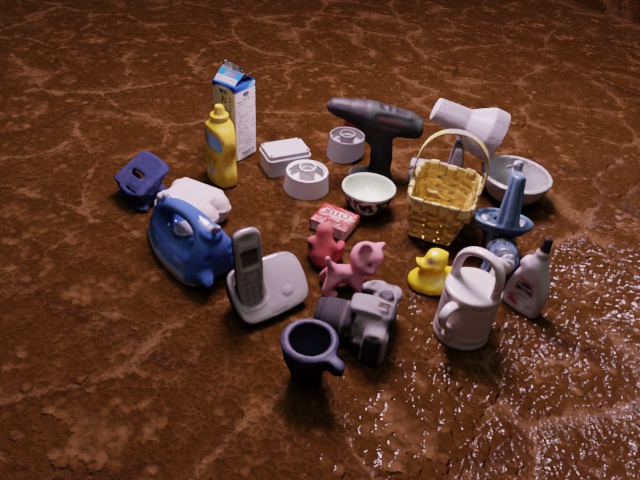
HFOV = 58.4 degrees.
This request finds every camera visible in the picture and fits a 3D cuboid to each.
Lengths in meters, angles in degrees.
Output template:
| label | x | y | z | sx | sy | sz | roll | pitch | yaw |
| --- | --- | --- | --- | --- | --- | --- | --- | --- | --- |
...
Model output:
| label | x | y | z | sx | sy | sz | roll | pitch | yaw |
| --- | --- | --- | --- | --- | --- | --- | --- | --- | --- |
| camera | 0.064 | 0.126 | 0.996 | 0.136 | 0.101 | 0.143 | 14 | 40 | 10 |

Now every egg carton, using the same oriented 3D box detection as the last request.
| label | x | y | z | sx | sy | sz | roll | pitch | yaw |
| --- | --- | --- | --- | --- | --- | --- | --- | --- | --- |
| egg carton | -0.271 | -0.074 | 1.226 | 0.150 | 0.069 | 0.107 | 19 | 41 | 17 |

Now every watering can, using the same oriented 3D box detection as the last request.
| label | x | y | z | sx | sy | sz | roll | pitch | yaw |
| --- | --- | --- | --- | --- | --- | --- | --- | --- | --- |
| watering can | 0.265 | 0.088 | 0.992 | 0.100 | 0.194 | 0.173 | 19 | 41 | 16 |

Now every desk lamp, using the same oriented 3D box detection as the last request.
| label | x | y | z | sx | sy | sz | roll | pitch | yaw |
| --- | --- | --- | --- | --- | --- | --- | --- | --- | --- |
| desk lamp | 0.328 | -0.228 | 1.369 | 0.203 | 0.214 | 0.118 | 11 | 40 | 7 |

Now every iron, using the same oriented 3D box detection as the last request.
| label | x | y | z | sx | sy | sz | roll | pitch | yaw |
| --- | --- | --- | --- | --- | --- | --- | --- | --- | --- |
| iron | -0.262 | -0.022 | 1.106 | 0.257 | 0.141 | 0.119 | 33 | 47 | 30 |

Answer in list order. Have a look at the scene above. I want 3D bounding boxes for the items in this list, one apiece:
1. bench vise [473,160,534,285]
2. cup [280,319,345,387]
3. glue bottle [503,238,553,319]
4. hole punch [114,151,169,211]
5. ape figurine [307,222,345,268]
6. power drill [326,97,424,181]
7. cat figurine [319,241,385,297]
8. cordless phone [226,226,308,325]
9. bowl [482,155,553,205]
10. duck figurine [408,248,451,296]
| label | x | y | z | sx | sy | sz | roll | pitch | yaw |
| --- | --- | --- | --- | --- | --- | --- | --- | --- | --- |
| bench vise | 0.379 | -0.031 | 1.130 | 0.121 | 0.220 | 0.207 | -2 | 40 | -9 |
| cup | -0.008 | 0.194 | 0.909 | 0.117 | 0.095 | 0.092 | 33 | 47 | 30 |
| glue bottle | 0.393 | 0.063 | 1.053 | 0.078 | 0.173 | 0.037 | 34 | 47 | 31 |
| hole punch | -0.392 | -0.132 | 1.265 | 0.108 | 0.091 | 0.101 | 32 | 46 | 29 |
| ape figurine | 0.011 | 0.004 | 1.145 | 0.077 | 0.092 | 0.076 | 21 | 42 | 18 |
| power drill | 0.123 | -0.234 | 1.356 | 0.229 | 0.208 | 0.075 | 1 | 39 | -6 |
| cat figurine | 0.065 | 0.045 | 1.081 | 0.128 | 0.118 | 0.067 | -5 | 40 | -12 |
| cordless phone | -0.093 | 0.048 | 1.006 | 0.148 | 0.185 | 0.093 | -23 | 47 | -30 |
| bowl | 0.464 | -0.132 | 1.377 | 0.167 | 0.075 | 0.167 | 3 | 39 | -2 |
| duck figurine | 0.227 | 0.054 | 1.114 | 0.104 | 0.086 | 0.077 | -1 | 40 | -7 |
